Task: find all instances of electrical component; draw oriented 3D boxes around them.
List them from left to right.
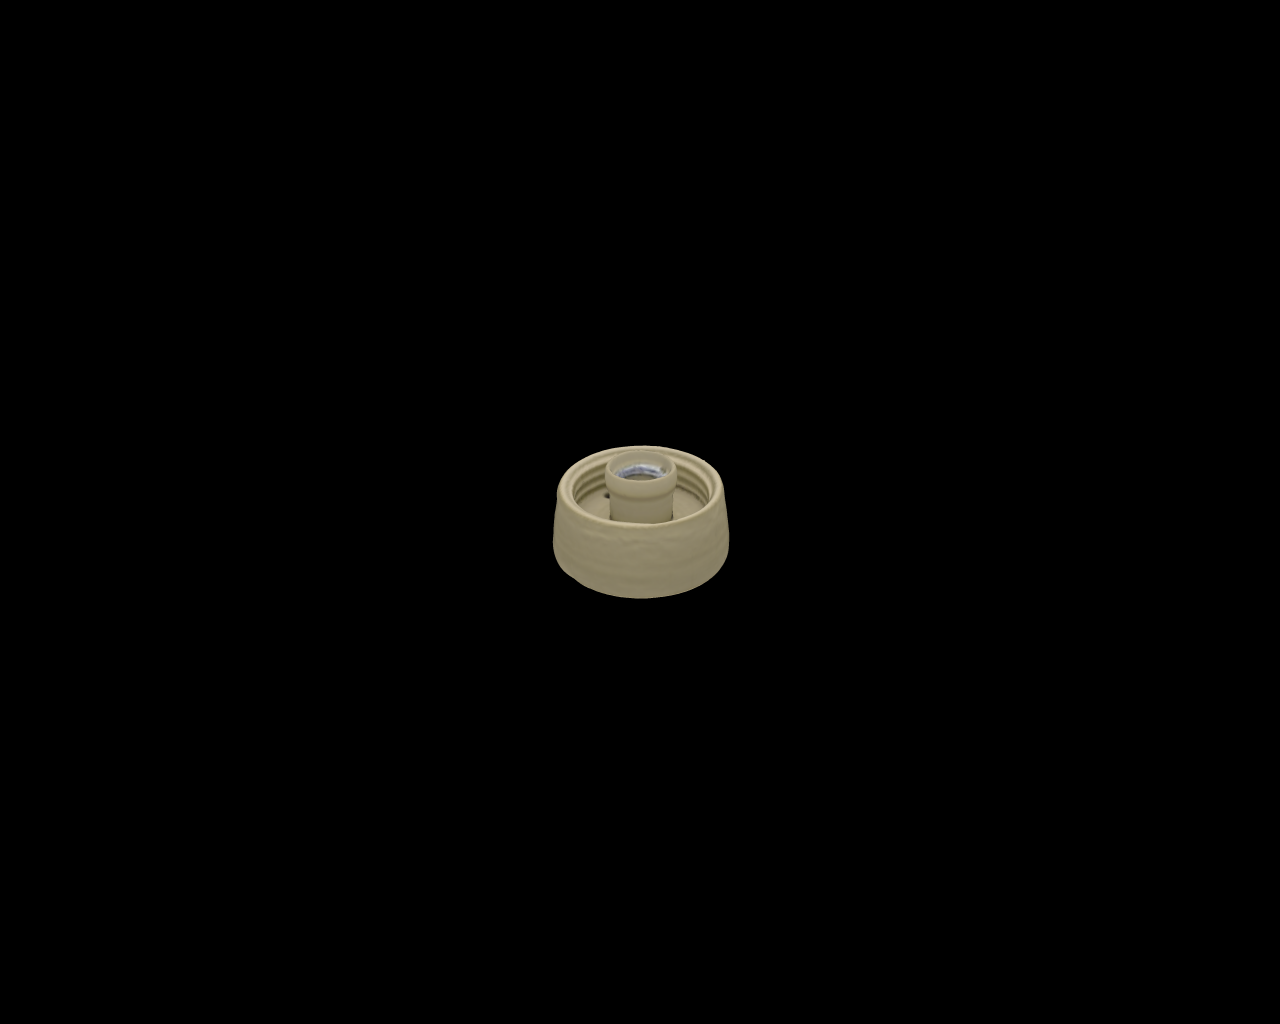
[{"bbox_3d":[0.001,-0.003,0.650,0.108,0.060,0.108,0,32,0],"label":"electrical component"}]
